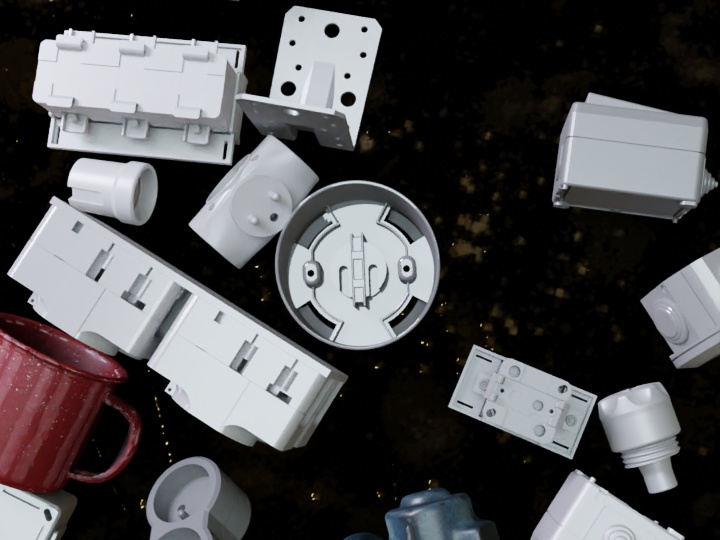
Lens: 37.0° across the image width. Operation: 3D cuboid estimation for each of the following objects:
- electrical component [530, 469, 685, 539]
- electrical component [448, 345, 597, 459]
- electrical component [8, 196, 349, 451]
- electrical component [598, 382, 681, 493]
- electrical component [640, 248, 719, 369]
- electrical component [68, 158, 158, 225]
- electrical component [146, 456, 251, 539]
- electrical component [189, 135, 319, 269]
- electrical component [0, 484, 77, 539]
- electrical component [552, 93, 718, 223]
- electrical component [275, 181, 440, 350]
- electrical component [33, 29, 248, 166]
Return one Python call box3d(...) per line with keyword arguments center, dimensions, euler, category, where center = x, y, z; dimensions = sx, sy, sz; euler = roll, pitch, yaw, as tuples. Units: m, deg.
box3d(center=(0.137, 0.158, 0.612), dimensions=(0.062, 0.096, 0.061), euler=(33, 87, 8), category="electrical component")
box3d(center=(0.098, 0.078, 0.643), dimensions=(0.081, 0.064, 0.042), euler=(22, 84, 7), category="electrical component")
box3d(center=(-0.106, 0.038, 0.643), dimensions=(0.186, 0.105, 0.060), euler=(31, 86, 8), category="electrical component")
box3d(center=(0.171, 0.101, 0.644), dimensions=(0.043, 0.043, 0.062), euler=(-19, 83, 2), category="electrical component")
box3d(center=(0.211, 0.020, 0.634), dimensions=(0.080, 0.080, 0.051), euler=(-30, 76, 0), category="electrical component")
box3d(center=(-0.160, -0.052, 0.694), dimensions=(0.046, 0.040, 0.040), euler=(10, 84, 12), category="electrical component")
box3d(center=(-0.091, 0.186, 0.632), dimensions=(0.052, 0.073, 0.138), euler=(-18, 43, 18), category="electrical component")
box3d(center=(-0.063, -0.041, 0.665), dimensions=(0.044, 0.079, 0.077), euler=(42, 88, -15), category="electrical component")
box3d(center=(-0.221, 0.156, 0.664), dimensions=(0.096, 0.061, 0.061), euler=(27, 86, 0), category="electrical component")
box3d(center=(0.170, -0.067, 0.656), dimensions=(0.096, 0.061, 0.061), euler=(8, 83, 6), category="electrical component")
box3d(center=(0.000, 0.000, 0.660), dimensions=(0.099, 0.064, 0.099), euler=(-1, 83, 5), category="electrical component")
box3d(center=(-0.140, -0.114, 0.687), dimensions=(0.121, 0.063, 0.078), euler=(6, 83, 5), category="electrical component")
